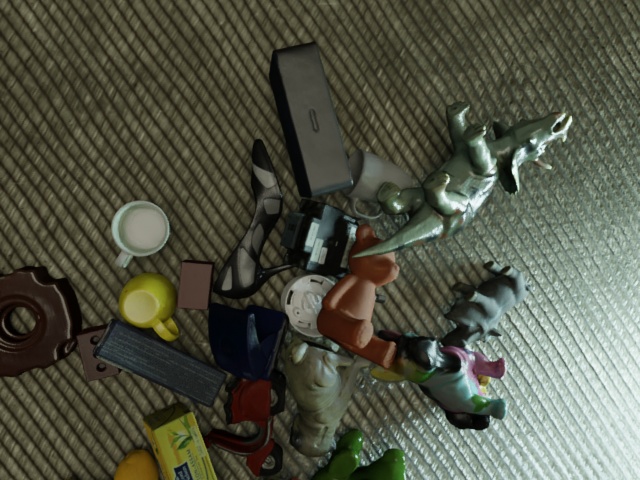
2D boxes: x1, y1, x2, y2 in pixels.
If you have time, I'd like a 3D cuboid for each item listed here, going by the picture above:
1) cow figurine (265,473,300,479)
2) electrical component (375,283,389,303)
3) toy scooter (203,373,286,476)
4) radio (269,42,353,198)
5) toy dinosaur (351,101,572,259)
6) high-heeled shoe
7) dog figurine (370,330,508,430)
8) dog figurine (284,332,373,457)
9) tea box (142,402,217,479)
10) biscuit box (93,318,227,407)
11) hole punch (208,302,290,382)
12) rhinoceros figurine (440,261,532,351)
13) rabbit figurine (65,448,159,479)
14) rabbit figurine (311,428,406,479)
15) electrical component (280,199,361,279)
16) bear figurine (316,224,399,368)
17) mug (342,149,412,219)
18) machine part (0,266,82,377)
[{"bbox_3d":[-0.103,0.479,0.870,0.085,0.127,0.195,38,83,-5],"label":"cow figurine"},{"bbox_3d":[0.074,0.080,0.940,0.094,0.021,0.063,11,89,-8],"label":"electrical component"},{"bbox_3d":[-0.125,0.299,0.891,0.135,0.075,0.183,4,92,-2],"label":"toy scooter"},{"bbox_3d":[-0.019,-0.183,0.866,0.073,0.131,0.229,-14,93,-8],"label":"radio"},{"bbox_3d":[0.224,-0.079,0.888,0.405,0.131,0.192,-45,126,-2],"label":"toy dinosaur"},{"bbox_3d":[-0.127,-0.030,0.878,0.145,0.086,0.248,-13,96,-6],"label":"high-heeled shoe"},{"bbox_3d":[0.189,0.227,0.895,0.219,0.191,0.108,18,57,1],"label":"dog figurine"},{"bbox_3d":[-0.017,0.258,0.860,0.172,0.121,0.190,24,86,-38],"label":"dog figurine"},{"bbox_3d":[-0.218,0.356,0.858,0.068,0.098,0.169,-22,93,-29],"label":"tea box"},{"bbox_3d":[-0.249,0.196,0.847,0.202,0.059,0.063,34,71,-22],"label":"biscuit box"},{"bbox_3d":[-0.123,0.158,0.850,0.092,0.142,0.115,22,77,-48],"label":"hole punch"},{"bbox_3d":[0.287,0.123,0.952,0.190,0.073,0.112,-41,108,-8],"label":"rhinoceros figurine"},{"bbox_3d":[-0.322,0.419,0.847,0.162,0.122,0.173,49,66,-9],"label":"rabbit figurine"},{"bbox_3d":[0.060,0.412,0.900,0.170,0.121,0.159,-4,99,6],"label":"rabbit figurine"},{"bbox_3d":[-0.002,-0.003,0.879,0.134,0.058,0.115,21,84,-47],"label":"electrical component"},{"bbox_3d":[0.082,0.082,0.853,0.196,0.132,0.120,-57,133,-16],"label":"bear figurine"},{"bbox_3d":[0.099,-0.089,0.912,0.107,0.081,0.109,13,82,-19],"label":"mug"},{"bbox_3d":[-0.470,0.127,0.845,0.179,0.056,0.179,0,91,-9],"label":"machine part"}]
